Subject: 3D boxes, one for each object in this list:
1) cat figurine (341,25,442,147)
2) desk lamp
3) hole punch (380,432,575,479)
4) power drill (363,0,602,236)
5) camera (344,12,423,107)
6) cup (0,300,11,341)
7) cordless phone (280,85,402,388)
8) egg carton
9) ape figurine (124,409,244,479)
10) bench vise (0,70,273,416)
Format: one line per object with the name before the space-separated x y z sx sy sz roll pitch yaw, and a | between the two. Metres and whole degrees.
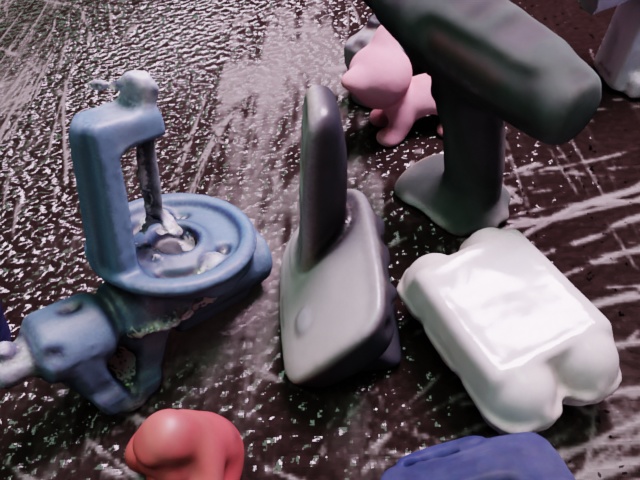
cat figurine | 0.083 -0.160 0.578 0.128 0.118 0.067 -11 47 0
desk lamp | 0.329 -0.257 0.558 0.203 0.214 0.118 -6 47 5
hole punch | 0.088 0.154 0.308 0.108 0.091 0.101 -14 47 -3
power drill | 0.106 -0.113 0.469 0.076 0.209 0.228 -35 51 -21
camera | 0.117 -0.217 0.636 0.136 0.101 0.143 22 55 27
cup | -0.306 0.060 0.461 0.117 0.095 0.092 14 52 22
cordless phone | 0.004 0.001 0.398 0.094 0.185 0.147 -10 47 1
egg carton | 0.128 0.059 0.402 0.107 0.069 0.150 -24 48 -11
ape figurine | -0.087 0.134 0.356 0.076 0.092 0.077 -32 50 -18
bench vise | -0.126 0.014 0.386 0.121 0.220 0.208 17 53 24
